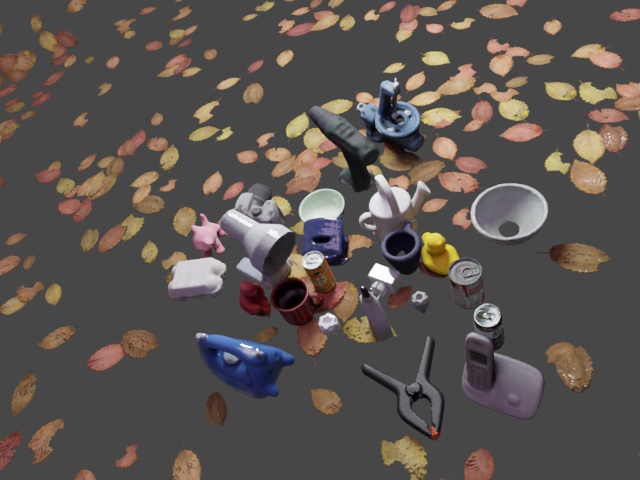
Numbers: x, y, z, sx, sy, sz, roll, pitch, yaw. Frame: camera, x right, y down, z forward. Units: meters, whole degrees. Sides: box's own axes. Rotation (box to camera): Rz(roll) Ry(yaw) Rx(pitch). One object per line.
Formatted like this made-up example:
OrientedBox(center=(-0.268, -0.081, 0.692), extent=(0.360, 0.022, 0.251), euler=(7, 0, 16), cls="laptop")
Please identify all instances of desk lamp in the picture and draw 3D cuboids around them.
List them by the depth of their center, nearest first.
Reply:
OrientedBox(center=(-0.144, 0.024, 1.371), extent=(0.202, 0.214, 0.118), euler=(25, 65, 34), cls="desk lamp")

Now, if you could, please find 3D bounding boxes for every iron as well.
OrientedBox(center=(-0.194, 0.250, 1.258), extent=(0.257, 0.142, 0.119), euler=(11, 58, 27), cls="iron")

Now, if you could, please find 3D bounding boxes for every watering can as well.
OrientedBox(center=(0.174, -0.082, 1.351), extent=(0.173, 0.194, 0.100), euler=(-40, 50, -13), cls="watering can")

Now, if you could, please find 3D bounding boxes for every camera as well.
OrientedBox(center=(-0.167, -0.091, 1.547), extent=(0.142, 0.101, 0.137), euler=(2, 54, 22), cls="camera")

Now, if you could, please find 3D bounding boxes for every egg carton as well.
OrientedBox(center=(-0.314, 0.103, 1.468), extent=(0.150, 0.070, 0.107), euler=(-9, 51, 14), cls="egg carton")

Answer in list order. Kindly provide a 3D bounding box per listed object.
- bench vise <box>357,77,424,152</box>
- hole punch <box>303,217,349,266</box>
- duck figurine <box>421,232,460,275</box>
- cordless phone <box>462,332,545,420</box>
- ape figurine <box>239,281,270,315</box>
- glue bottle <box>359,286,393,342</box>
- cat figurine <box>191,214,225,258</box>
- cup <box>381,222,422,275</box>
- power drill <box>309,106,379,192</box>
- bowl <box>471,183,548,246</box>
OrientedBox(center=(0.172, -0.341, 1.541), extent=(0.206, 0.220, 0.121), euler=(11, 58, 28), cls="bench vise")
OrientedBox(center=(0.013, 0.005, 1.410), extent=(0.108, 0.091, 0.101), euler=(-3, 52, 18), cls="hole punch")
OrientedBox(center=(0.270, 0.024, 1.303), extent=(0.077, 0.086, 0.104), euler=(-36, 49, -9), cls="duck figurine")
OrientedBox(center=(0.330, 0.240, 1.042), extent=(0.147, 0.185, 0.094), euler=(13, 59, 28), cls="cordless phone")
OrientedBox(center=(-0.164, 0.133, 1.373), extent=(0.076, 0.092, 0.078), euler=(4, 55, 23), cls="ape figurine")
OrientedBox(center=(0.110, 0.145, 1.208), extent=(0.037, 0.173, 0.078), euler=(-29, 49, -3), cls="glue bottle")
OrientedBox(center=(-0.304, -0.013, 1.525), extent=(0.067, 0.118, 0.127), euler=(-17, 49, 7), cls="cat figurine")
OrientedBox(center=(0.197, 0.026, 1.323), extent=(0.091, 0.095, 0.118), euler=(6, 56, 25), cls="cup")
OrientedBox(center=(0.070, -0.232, 1.500), extent=(0.076, 0.209, 0.228), euler=(-41, 51, -14), cls="power drill")
OrientedBox(center=(0.431, -0.046, 1.306), extent=(0.167, 0.075, 0.167), euler=(-10, 50, 13), cls="bowl")
